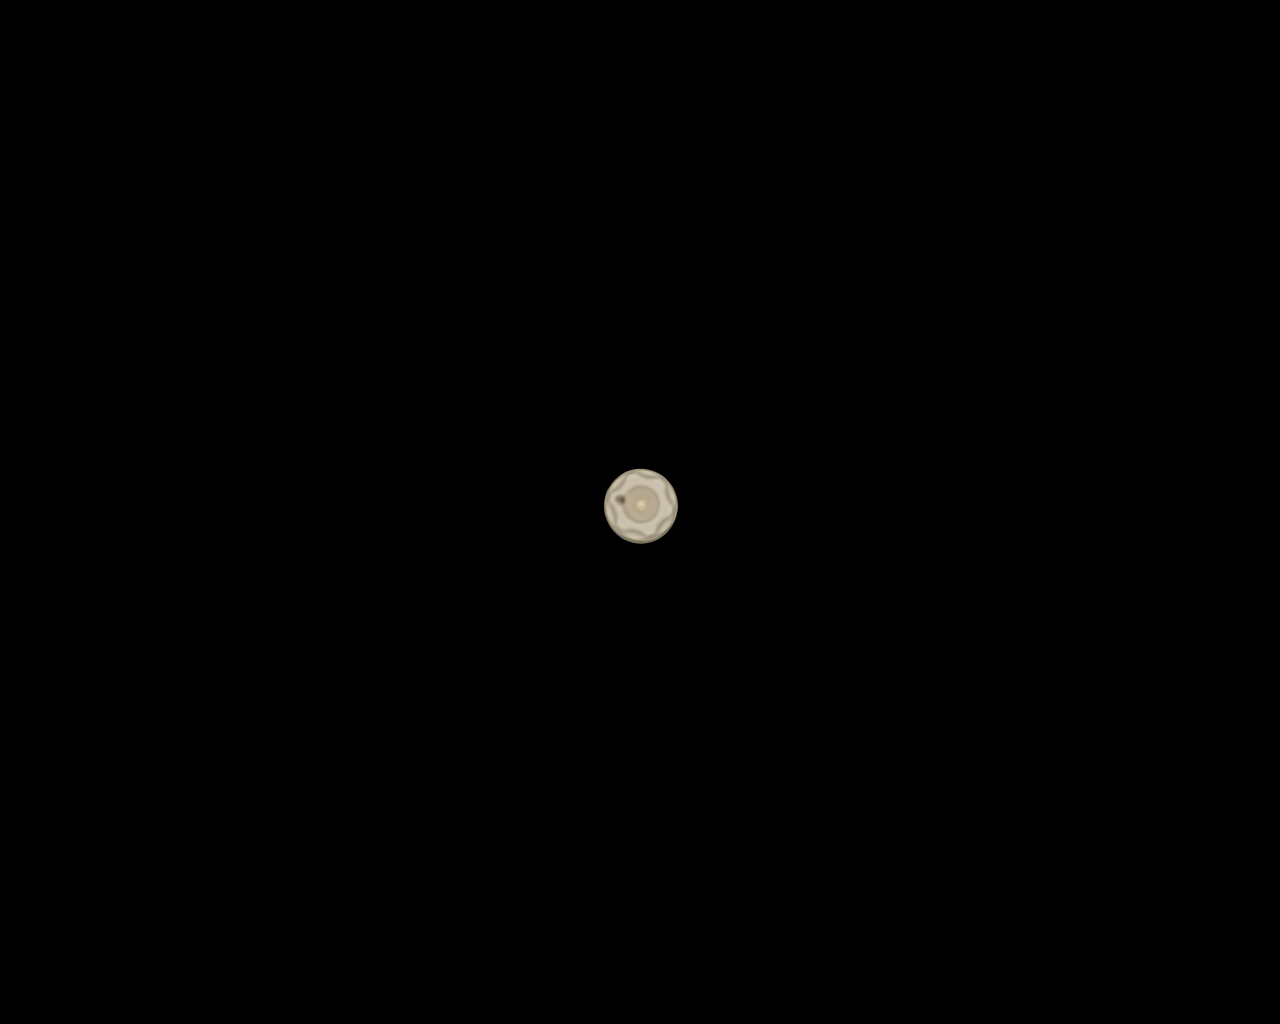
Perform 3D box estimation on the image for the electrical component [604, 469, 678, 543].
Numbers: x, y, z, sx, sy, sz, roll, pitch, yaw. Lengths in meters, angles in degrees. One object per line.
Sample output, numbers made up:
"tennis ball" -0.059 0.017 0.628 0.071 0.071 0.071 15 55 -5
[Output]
"electrical component" 0.001 -0.003 0.650 0.043 0.043 0.062 0 -4 0
